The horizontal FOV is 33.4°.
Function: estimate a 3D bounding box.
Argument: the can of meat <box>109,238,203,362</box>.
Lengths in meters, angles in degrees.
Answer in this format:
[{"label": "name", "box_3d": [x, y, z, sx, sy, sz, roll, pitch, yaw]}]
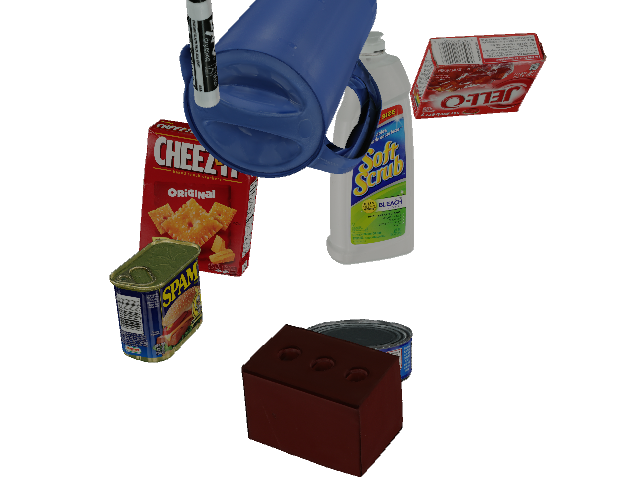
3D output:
[{"label": "can of meat", "box_3d": [-0.155, 0.058, 1.034, 0.057, 0.084, 0.102, 8, 27, 20]}]

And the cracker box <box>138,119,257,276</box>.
[{"label": "cracker box", "box_3d": [-0.184, -0.062, 1.617, 0.164, 0.214, 0.072, 10, 20, 6]}]

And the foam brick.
[{"label": "foam brick", "box_3d": [0.002, 0.090, 0.611, 0.078, 0.051, 0.052, 13, 32, 26]}]

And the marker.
[{"label": "marker", "box_3d": [-0.084, -0.145, 0.750, 0.020, 0.020, 0.121, 0, -42, -1]}]

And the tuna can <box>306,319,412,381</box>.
[{"label": "tuna can", "box_3d": [0.029, 0.087, 0.827, 0.086, 0.034, 0.086, -1, 9, 0]}]

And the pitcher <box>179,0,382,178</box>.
[{"label": "pitcher", "box_3d": [-0.017, -0.172, 1.019, 0.145, 0.149, 0.242, -1, 37, 23]}]

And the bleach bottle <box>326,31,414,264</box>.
[{"label": "bleach bottle", "box_3d": [0.052, -0.103, 1.178, 0.102, 0.251, 0.068, -9, 25, -11]}]

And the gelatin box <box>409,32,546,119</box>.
[{"label": "gelatin box", "box_3d": [0.121, -0.127, 0.831, 0.089, 0.030, 0.073, -5, -25, -11]}]
